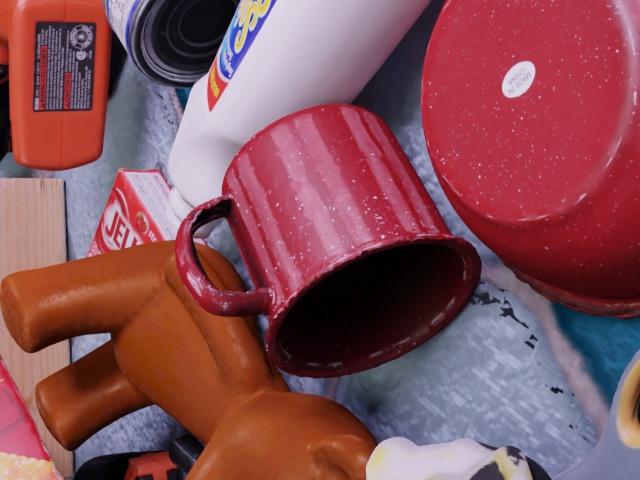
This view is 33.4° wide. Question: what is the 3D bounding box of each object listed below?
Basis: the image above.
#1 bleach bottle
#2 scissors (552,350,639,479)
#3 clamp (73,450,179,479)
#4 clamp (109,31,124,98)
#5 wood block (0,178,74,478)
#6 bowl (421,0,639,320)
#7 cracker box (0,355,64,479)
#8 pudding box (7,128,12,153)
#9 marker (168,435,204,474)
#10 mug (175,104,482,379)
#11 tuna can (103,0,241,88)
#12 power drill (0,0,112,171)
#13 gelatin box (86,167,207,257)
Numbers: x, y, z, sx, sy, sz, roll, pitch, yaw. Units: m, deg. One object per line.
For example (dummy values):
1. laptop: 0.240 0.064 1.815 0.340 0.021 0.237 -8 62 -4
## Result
1. bleach bottle: -0.010 -0.085 0.470 0.251 0.068 0.102 -55 27 39
2. scissors: 0.106 0.106 0.385 0.096 0.016 0.202 58 132 32
3. clamp: -0.144 0.196 0.679 0.165 0.036 0.210 48 128 35
4. clamp: -0.142 -0.173 0.659 0.120 0.039 0.171 -6 93 56
5. wood block: -0.232 0.062 0.740 0.090 0.090 0.206 -1 90 51
6. bowl: 0.086 -0.052 0.372 0.162 0.055 0.162 2 93 50
7. cracker box: -0.160 0.177 0.579 0.214 0.072 0.164 56 153 18
8. pudding box: -0.255 -0.122 0.798 0.114 0.039 0.090 28 113 46
9. marker: -0.045 0.138 0.570 0.121 0.020 0.020 29 113 46
10. mug: -0.003 0.001 0.440 0.093 0.117 0.081 105 147 -50
11. tuna can: -0.060 -0.116 0.523 0.034 0.085 0.086 57 132 30
12. power drill: -0.192 -0.107 0.659 0.188 0.057 0.184 34 126 48
13. gelatin box: -0.101 0.012 0.623 0.089 0.030 0.073 53 129 35
